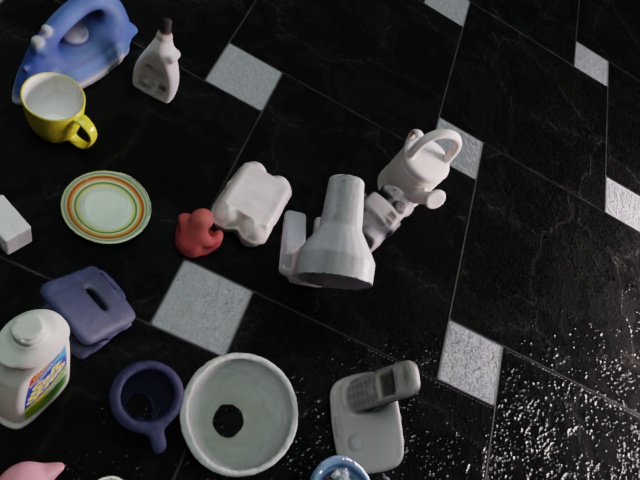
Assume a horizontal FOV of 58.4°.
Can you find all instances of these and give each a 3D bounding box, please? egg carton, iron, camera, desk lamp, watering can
[{"bbox_3d":[-0.117,-0.064,0.981,0.107,0.069,0.150,30,56,-8],"label":"egg carton"},{"bbox_3d":[-0.412,-0.337,0.943,0.119,0.141,0.259,34,55,-5],"label":"iron"},{"bbox_3d":[0.086,-0.062,1.056,0.137,0.100,0.143,44,55,2],"label":"camera"},{"bbox_3d":[0.008,0.003,0.916,0.118,0.213,0.203,12,60,-19],"label":"desk lamp"},{"bbox_3d":[0.200,-0.140,1.094,0.101,0.193,0.173,-17,72,-31],"label":"watering can"}]

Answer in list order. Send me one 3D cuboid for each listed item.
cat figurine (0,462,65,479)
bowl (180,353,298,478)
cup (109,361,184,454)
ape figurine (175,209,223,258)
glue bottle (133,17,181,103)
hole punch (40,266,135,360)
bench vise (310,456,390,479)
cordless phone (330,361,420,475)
[{"bbox_3d":[-0.360,0.291,0.650,0.128,0.117,0.067,1,64,-25],"label":"cat figurine"},{"bbox_3d":[-0.120,0.249,0.811,0.168,0.074,0.167,11,60,-20],"label":"bowl"},{"bbox_3d":[-0.230,0.228,0.758,0.092,0.094,0.117,-11,69,-29],"label":"cup"},{"bbox_3d":[-0.192,-0.018,0.907,0.078,0.092,0.076,44,55,2],"label":"ape figurine"},{"bbox_3d":[-0.271,-0.311,0.976,0.078,0.173,0.037,28,56,-9],"label":"glue bottle"},{"bbox_3d":[-0.319,0.091,0.791,0.108,0.091,0.101,48,55,5],"label":"hole punch"},{"bbox_3d":[0.005,0.350,0.727,0.208,0.219,0.121,-13,70,-30],"label":"bench vise"},{"bbox_3d":[0.090,0.258,0.837,0.094,0.184,0.147,2,63,-24],"label":"cordless phone"}]
